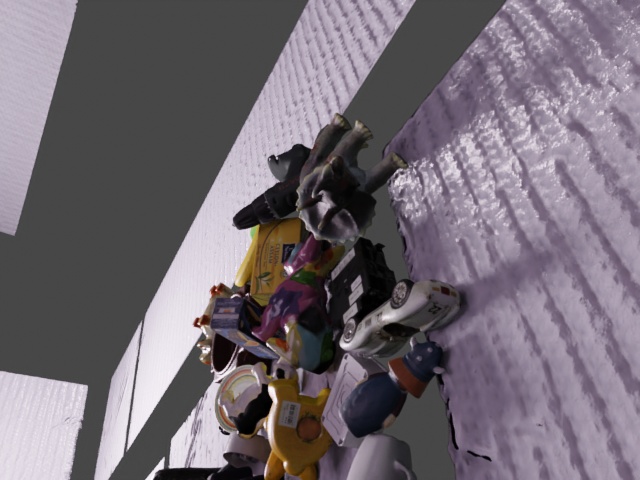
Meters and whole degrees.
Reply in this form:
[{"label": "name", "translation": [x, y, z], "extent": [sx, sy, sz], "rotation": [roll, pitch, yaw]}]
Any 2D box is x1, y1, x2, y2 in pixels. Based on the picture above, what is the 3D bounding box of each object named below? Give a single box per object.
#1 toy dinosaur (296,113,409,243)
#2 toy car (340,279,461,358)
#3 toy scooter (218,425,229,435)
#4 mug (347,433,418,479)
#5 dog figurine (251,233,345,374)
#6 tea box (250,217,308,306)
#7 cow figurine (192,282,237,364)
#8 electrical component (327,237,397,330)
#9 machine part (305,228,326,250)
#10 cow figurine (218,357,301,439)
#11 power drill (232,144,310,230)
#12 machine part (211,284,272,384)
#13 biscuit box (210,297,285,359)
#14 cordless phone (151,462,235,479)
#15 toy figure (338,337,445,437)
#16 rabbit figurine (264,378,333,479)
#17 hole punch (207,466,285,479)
[{"label": "toy dinosaur", "translation": [0.021, -0.111, 0.938], "extent": [0.192, 0.131, 0.405], "rotation": [-47, 18, 2]}, {"label": "toy car", "translation": [0.101, 0.111, 0.719], "extent": [0.201, 0.073, 0.056], "rotation": [-45, 36, 44]}, {"label": "toy scooter", "translation": [-0.165, 0.358, 1.108], "extent": [0.184, 0.075, 0.135], "rotation": [-35, 44, 46]}, {"label": "mug", "translation": [0.077, 0.291, 0.647], "extent": [0.109, 0.081, 0.107], "rotation": [-39, 31, 57]}, {"label": "dog figurine", "translation": [-0.015, 0.098, 0.930], "extent": [0.192, 0.108, 0.219], "rotation": [23, 85, 50]}, {"label": "tea box", "translation": [-0.078, 0.044, 1.090], "extent": [0.098, 0.068, 0.169], "rotation": [-6, 59, 15]}, {"label": "cow figurine", "translation": [-0.247, 0.217, 1.338], "extent": [0.085, 0.127, 0.195], "rotation": [-32, 32, 54]}, {"label": "electrical component", "translation": [0.064, 0.082, 0.837], "extent": [0.115, 0.058, 0.134], "rotation": [-53, 31, 39]}, {"label": "machine part", "translation": [-0.002, -0.003, 1.053], "extent": [0.084, 0.039, 0.139], "rotation": [-21, 54, 49]}, {"label": "cow figurine", "translation": [-0.091, 0.273, 0.965], "extent": [0.167, 0.068, 0.098], "rotation": [-39, 40, -7]}, {"label": "power drill", "translation": [-0.079, -0.120, 1.140], "extent": [0.232, 0.085, 0.207], "rotation": [-23, 24, 12]}, {"label": "machine part", "translation": [-0.169, 0.214, 1.196], "extent": [0.201, 0.087, 0.201], "rotation": [-40, 41, 48]}, {"label": "biscuit box", "translation": [-0.124, 0.170, 1.006], "extent": [0.063, 0.202, 0.059], "rotation": [-5, 62, 23]}, {"label": "cordless phone", "translation": [-0.254, 0.504, 1.060], "extent": [0.146, 0.184, 0.089], "rotation": [-61, 31, 22]}, {"label": "toy figure", "translation": [0.093, 0.184, 0.679], "extent": [0.154, 0.064, 0.058], "rotation": [-40, -6, 2]}, {"label": "rabbit figurine", "translation": [-0.033, 0.303, 0.861], "extent": [0.173, 0.122, 0.162], "rotation": [147, 127, -73]}, {"label": "hole punch", "translation": [-0.119, 0.443, 0.899], "extent": [0.092, 0.142, 0.116], "rotation": [-18, 70, 29]}]
